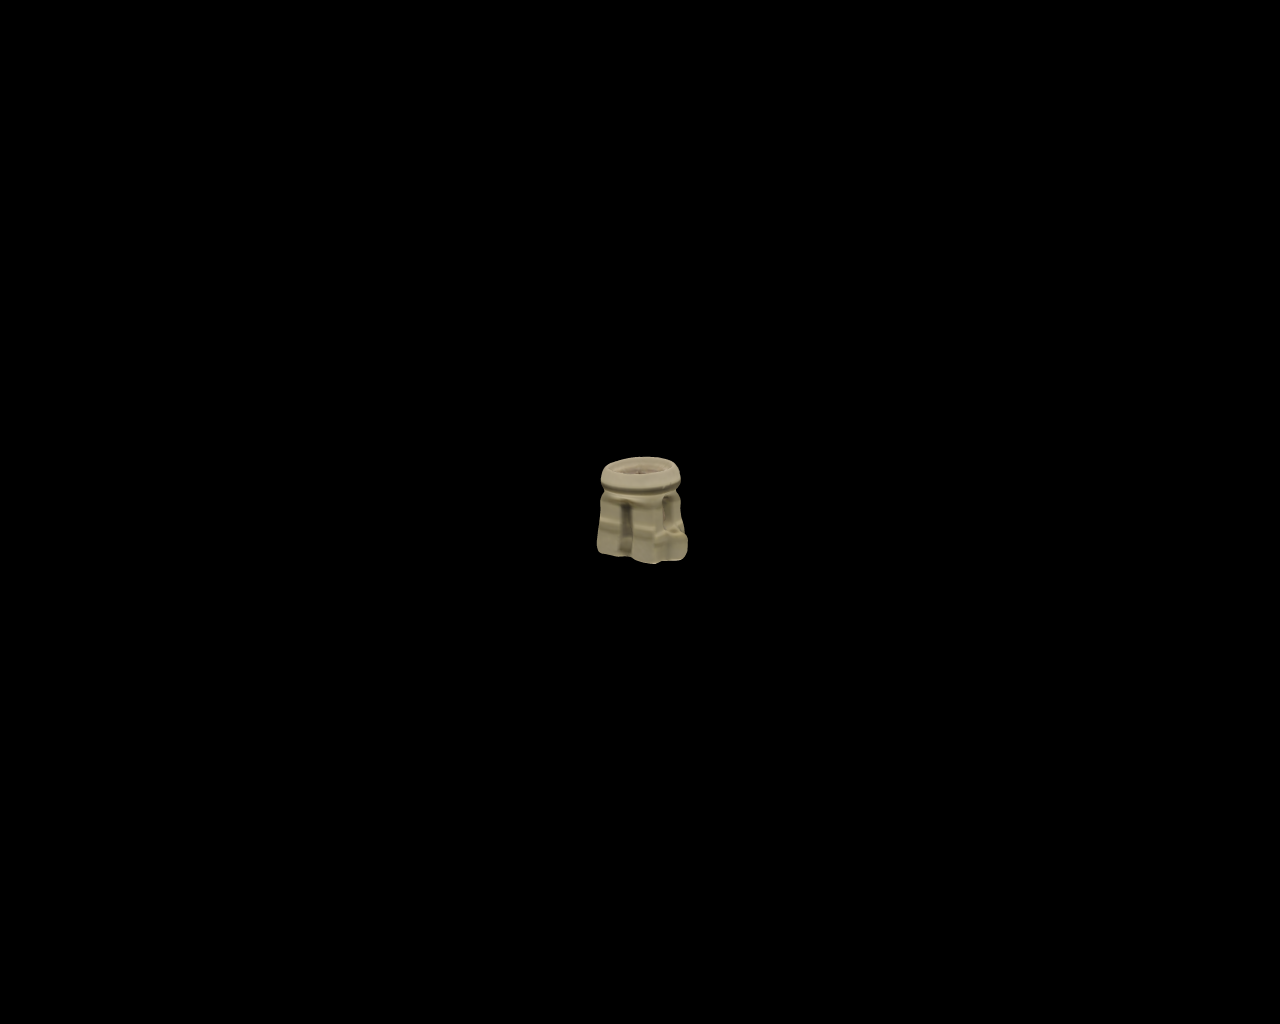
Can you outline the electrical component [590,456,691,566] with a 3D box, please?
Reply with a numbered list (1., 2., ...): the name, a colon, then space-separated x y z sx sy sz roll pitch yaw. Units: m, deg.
1. electrical component: 0.001 -0.003 0.650 0.066 0.055 0.048 9 19 29
